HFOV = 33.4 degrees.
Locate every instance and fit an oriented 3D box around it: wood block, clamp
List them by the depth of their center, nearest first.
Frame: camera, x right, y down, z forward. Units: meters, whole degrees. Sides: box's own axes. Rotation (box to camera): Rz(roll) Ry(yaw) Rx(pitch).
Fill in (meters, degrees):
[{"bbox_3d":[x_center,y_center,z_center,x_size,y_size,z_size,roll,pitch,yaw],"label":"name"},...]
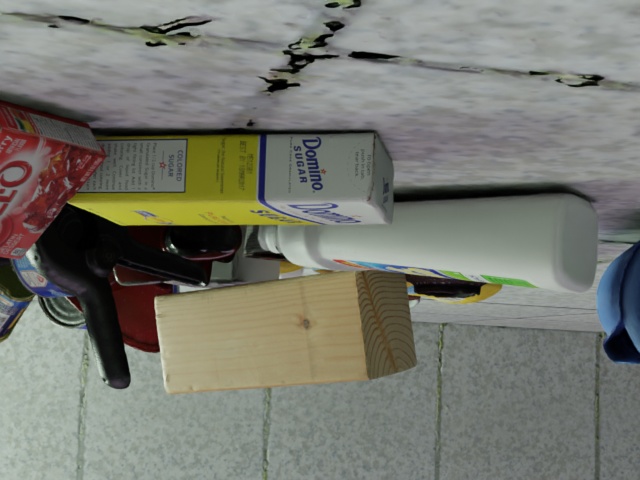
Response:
[{"bbox_3d":[-0.164,0.024,0.776,0.039,0.120,0.171,-16,131,44],"label":"clamp"},{"bbox_3d":[-0.032,0.079,0.924,0.206,0.091,0.090,-8,178,31],"label":"wood block"}]

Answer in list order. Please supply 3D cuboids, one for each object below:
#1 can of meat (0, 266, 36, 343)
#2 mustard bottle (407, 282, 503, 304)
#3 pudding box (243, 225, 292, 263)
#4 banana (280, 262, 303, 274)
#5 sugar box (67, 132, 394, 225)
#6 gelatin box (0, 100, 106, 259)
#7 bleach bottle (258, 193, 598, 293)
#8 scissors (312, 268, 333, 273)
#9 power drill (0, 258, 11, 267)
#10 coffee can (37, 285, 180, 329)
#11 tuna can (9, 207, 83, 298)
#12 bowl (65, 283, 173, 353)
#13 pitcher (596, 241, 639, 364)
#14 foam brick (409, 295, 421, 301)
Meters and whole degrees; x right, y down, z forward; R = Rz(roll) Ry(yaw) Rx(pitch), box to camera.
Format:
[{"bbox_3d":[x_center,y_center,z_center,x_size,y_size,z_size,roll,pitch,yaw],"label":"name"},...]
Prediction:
[{"bbox_3d":[-0.273,0.030,0.952,0.057,0.102,0.084,35,136,-13],"label":"can of meat"},{"bbox_3d":[0.091,0.029,1.058,0.096,0.058,0.191,-4,171,44],"label":"mustard bottle"},{"bbox_3d":[-0.006,0.001,0.940,0.089,0.039,0.114,6,172,-25],"label":"pudding box"},{"bbox_3d":[-0.096,0.020,1.134,0.198,0.037,0.069,2,165,18],"label":"banana"},{"bbox_3d":[-0.048,-0.033,0.629,0.176,0.048,0.093,3,173,11],"label":"sugar box"},{"bbox_3d":[-0.169,-0.030,0.568,0.089,0.030,0.073,-45,151,20],"label":"gelatin box"},{"bbox_3d":[0.071,-0.001,0.798,0.251,0.068,0.102,2,174,30],"label":"bleach bottle"},{"bbox_3d":[0.029,0.027,1.257,0.096,0.016,0.202,1,174,0],"label":"scissors"},{"bbox_3d":[-0.303,0.040,0.800,0.184,0.188,0.057,8,-157,-48],"label":"power drill"},{"bbox_3d":[-0.242,0.055,1.234,0.103,0.103,0.140,0,173,25],"label":"coffee can"},{"bbox_3d":[-0.195,0.001,0.813,0.034,0.086,0.086,-3,171,28],"label":"tuna can"},{"bbox_3d":[-0.200,0.038,1.071,0.162,0.055,0.162,42,-172,-8],"label":"bowl"},{"bbox_3d":[0.312,0.047,0.898,0.149,0.145,0.242,14,179,8],"label":"pitcher"},{"bbox_3d":[0.083,0.039,1.185,0.051,0.053,0.078,3,175,-2],"label":"foam brick"}]
